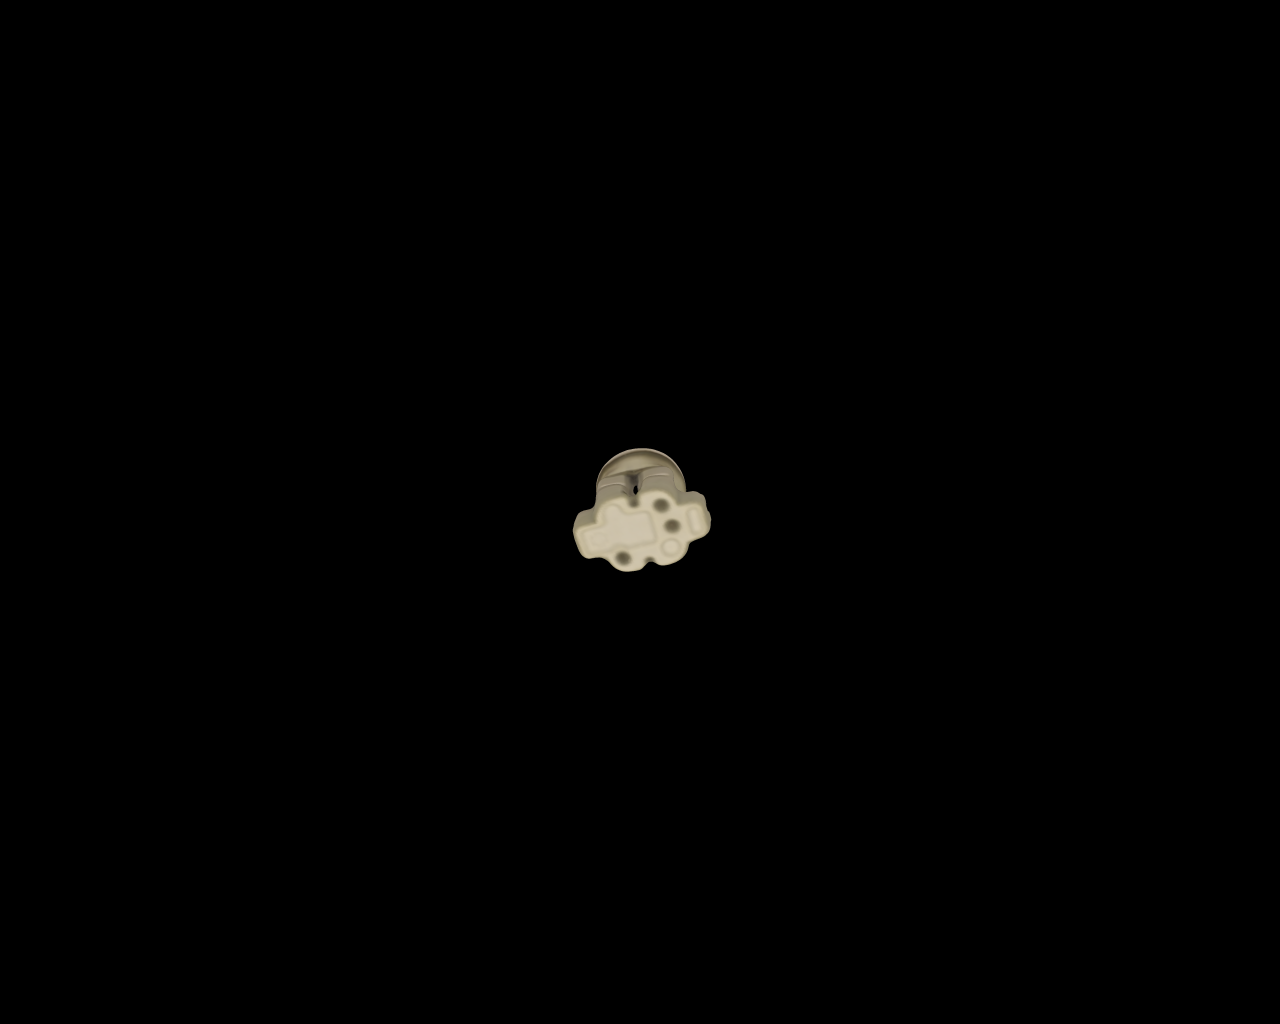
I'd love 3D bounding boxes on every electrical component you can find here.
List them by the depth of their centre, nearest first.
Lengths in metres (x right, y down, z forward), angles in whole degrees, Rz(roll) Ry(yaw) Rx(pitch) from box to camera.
[{"bbox_3d":[0.001,-0.003,0.650,0.078,0.058,0.057,-11,30,7],"label":"electrical component"}]
